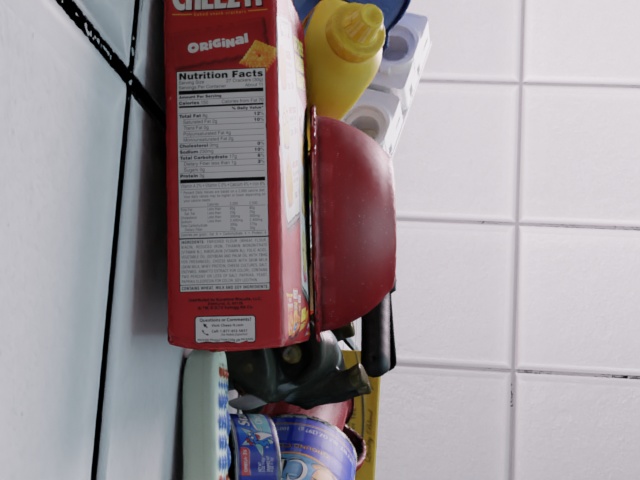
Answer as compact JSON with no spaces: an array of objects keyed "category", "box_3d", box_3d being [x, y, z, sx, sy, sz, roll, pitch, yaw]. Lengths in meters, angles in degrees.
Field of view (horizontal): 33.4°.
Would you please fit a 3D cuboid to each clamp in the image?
[{"category":"clamp","box_3d":[0.049,0.042,0.945,0.120,0.039,0.171,-73,158,-86]}]

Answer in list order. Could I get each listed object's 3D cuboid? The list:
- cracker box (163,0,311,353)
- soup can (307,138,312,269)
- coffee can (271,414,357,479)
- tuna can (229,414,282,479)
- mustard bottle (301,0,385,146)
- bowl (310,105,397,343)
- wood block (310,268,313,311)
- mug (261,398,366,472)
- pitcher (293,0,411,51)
[{"category":"cracker box","box_3d":[-0.047,-0.042,0.640,0.164,0.072,0.214,40,48,-84]},{"category":"soup can","box_3d":[-0.041,-0.027,0.778,0.068,0.068,0.102,-76,167,-63]},{"category":"coffee can","box_3d":[-0.026,0.226,0.861,0.140,0.103,0.103,-80,170,-54]},{"category":"tuna can","box_3d":[-0.054,0.164,0.746,0.086,0.033,0.086,-177,-90,-73]},{"category":"mustard bottle","box_3d":[-0.001,-0.125,0.797,0.192,0.058,0.096,144,-40,-63]},{"category":"bowl","box_3d":[0.022,-0.011,0.728,0.162,0.055,0.162,165,-76,-90]},{"category":"wood block","box_3d":[-0.007,0.001,1.019,0.206,0.090,0.091,72,21,-73]},{"category":"mug","box_3d":[-0.011,0.173,0.967,0.093,0.117,0.081,-52,-172,31]},{"category":"pitcher","box_3d":[0.020,-0.296,1.053,0.242,0.145,0.149,-85,-167,-62]}]
